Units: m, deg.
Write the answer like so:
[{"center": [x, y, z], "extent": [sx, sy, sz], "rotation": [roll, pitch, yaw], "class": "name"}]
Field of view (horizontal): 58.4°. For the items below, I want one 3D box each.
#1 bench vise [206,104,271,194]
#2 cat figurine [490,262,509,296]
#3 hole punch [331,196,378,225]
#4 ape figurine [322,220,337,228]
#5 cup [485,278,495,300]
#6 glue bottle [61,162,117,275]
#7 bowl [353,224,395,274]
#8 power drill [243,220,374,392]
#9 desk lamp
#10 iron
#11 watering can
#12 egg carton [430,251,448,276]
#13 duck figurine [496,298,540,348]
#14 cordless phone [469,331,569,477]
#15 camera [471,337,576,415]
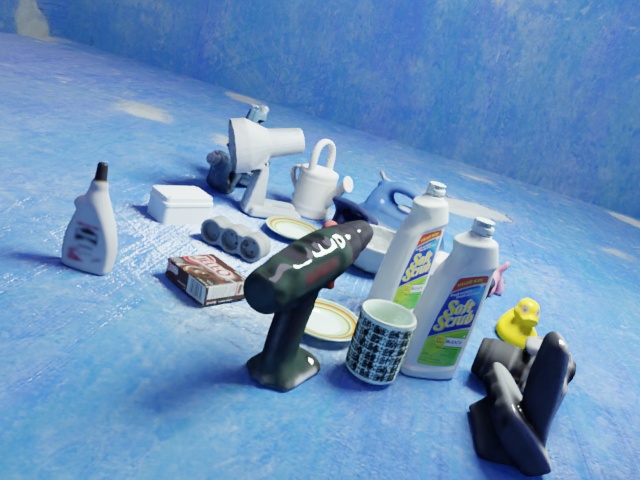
[{"center": [-0.187, -0.227, 1.427], "extent": [0.121, 0.220, 0.208], "rotation": [19, 20, 9], "class": "bench vise"}, {"center": [0.365, 0.047, 1.285], "extent": [0.067, 0.118, 0.127], "rotation": [-4, 28, -44], "class": "cat figurine"}, {"center": [0.080, -0.057, 1.376], "extent": [0.108, 0.091, 0.101], "rotation": [28, 22, 29], "class": "hole punch"}, {"center": [0.011, 0.004, 1.154], "extent": [0.078, 0.092, 0.076], "rotation": [15, 20, -3], "class": "ape figurine"}, {"center": [0.285, 0.102, 1.106], "extent": [0.091, 0.095, 0.118], "rotation": [32, 24, 36], "class": "cup"}, {"center": [-0.338, -0.035, 0.858], "extent": [0.078, 0.173, 0.037], "rotation": [15, 20, -3], "class": "glue bottle"}, {"center": [0.113, 0.026, 1.203], "extent": [0.167, 0.075, 0.167], "rotation": [15, 20, -5], "class": "bowl"}, {"center": [-0.020, 0.081, 0.749], "extent": [0.075, 0.208, 0.230], "rotation": [26, 22, 26], "class": "power drill"}, {"center": [-0.127, -0.165, 1.319], "extent": [0.204, 0.213, 0.117], "rotation": [8, 21, -22], "class": "desk lamp"}, {"center": [0.226, -0.072, 1.459], "extent": [0.257, 0.141, 0.119], "rotation": [28, 23, 29], "class": "iron"}, {"center": [0.002, -0.153, 1.419], "extent": [0.172, 0.194, 0.101], "rotation": [20, 20, 9], "class": "watering can"}, {"center": [0.281, 0.080, 1.200], "extent": [0.150, 0.069, 0.107], "rotation": [22, 20, 15], "class": "egg carton"}, {"center": [0.379, 0.148, 1.072], "extent": [0.077, 0.086, 0.104], "rotation": [16, 20, -2], "class": "duck figurine"}, {"center": [0.267, 0.186, 0.730], "extent": [0.094, 0.185, 0.147], "rotation": [15, 20, -3], "class": "cordless phone"}, {"center": [0.313, 0.190, 0.883], "extent": [0.136, 0.101, 0.143], "rotation": [23, 21, 18], "class": "camera"}]
